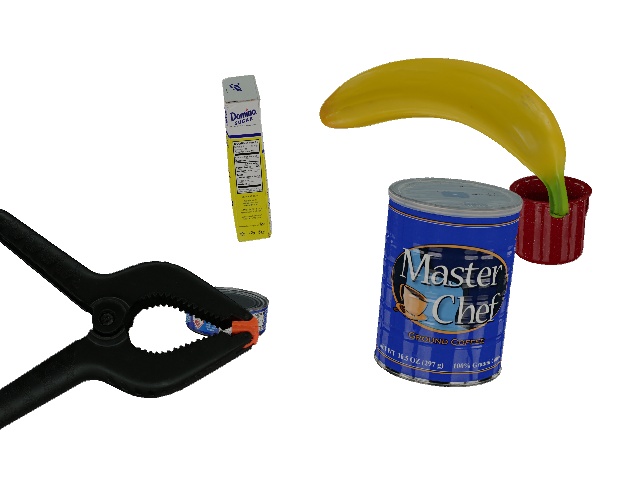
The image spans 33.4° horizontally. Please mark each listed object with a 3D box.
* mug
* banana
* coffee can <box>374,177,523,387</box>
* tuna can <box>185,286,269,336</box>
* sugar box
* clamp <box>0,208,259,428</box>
[{"bbox_3d":[0.275,-0.027,1.252,0.117,0.081,0.093,-23,31,-39],"label":"mug"},{"bbox_3d":[0.076,-0.078,0.655,0.198,0.069,0.037,27,6,40],"label":"banana"},{"bbox_3d":[0.098,0.030,0.835,0.103,0.140,0.103,4,16,-1],"label":"coffee can"},{"bbox_3d":[-0.098,0.076,1.118,0.086,0.034,0.086,6,12,-1],"label":"tuna can"},{"bbox_3d":[-0.088,-0.097,1.259,0.048,0.176,0.093,-8,26,-4],"label":"sugar box"},{"bbox_3d":[-0.148,0.049,0.728,0.210,0.164,0.036,-4,-19,-4],"label":"clamp"}]
